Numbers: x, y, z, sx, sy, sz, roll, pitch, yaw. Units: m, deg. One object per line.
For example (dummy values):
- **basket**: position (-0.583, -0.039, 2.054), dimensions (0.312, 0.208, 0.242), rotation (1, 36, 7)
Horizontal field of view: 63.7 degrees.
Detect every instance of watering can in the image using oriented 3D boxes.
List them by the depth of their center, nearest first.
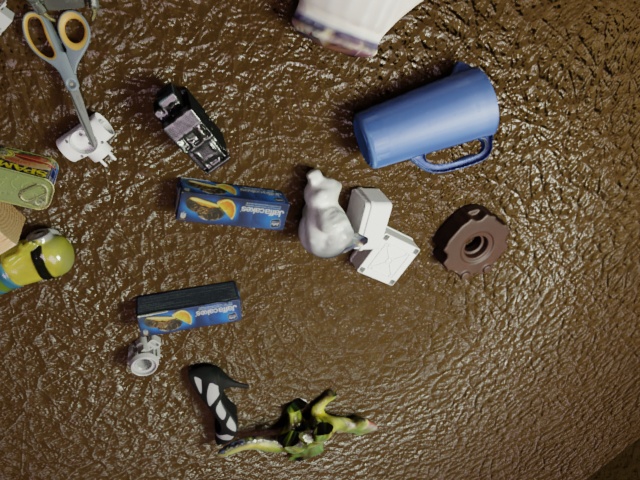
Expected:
- **watering can**: position (0.095, -0.393, 0.808), dimensions (0.347, 0.220, 0.106), rotation (11, 28, -25)

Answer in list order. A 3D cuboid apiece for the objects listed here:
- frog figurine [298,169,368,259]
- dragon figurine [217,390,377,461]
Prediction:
- **frog figurine**: position (0.003, -0.049, 0.974), dimensions (0.123, 0.157, 0.139), rotation (-31, 28, -5)
- **dragon figurine**: position (-0.048, 0.526, 1.342), dimensions (0.411, 0.237, 0.125), rotation (-15, 43, -10)
